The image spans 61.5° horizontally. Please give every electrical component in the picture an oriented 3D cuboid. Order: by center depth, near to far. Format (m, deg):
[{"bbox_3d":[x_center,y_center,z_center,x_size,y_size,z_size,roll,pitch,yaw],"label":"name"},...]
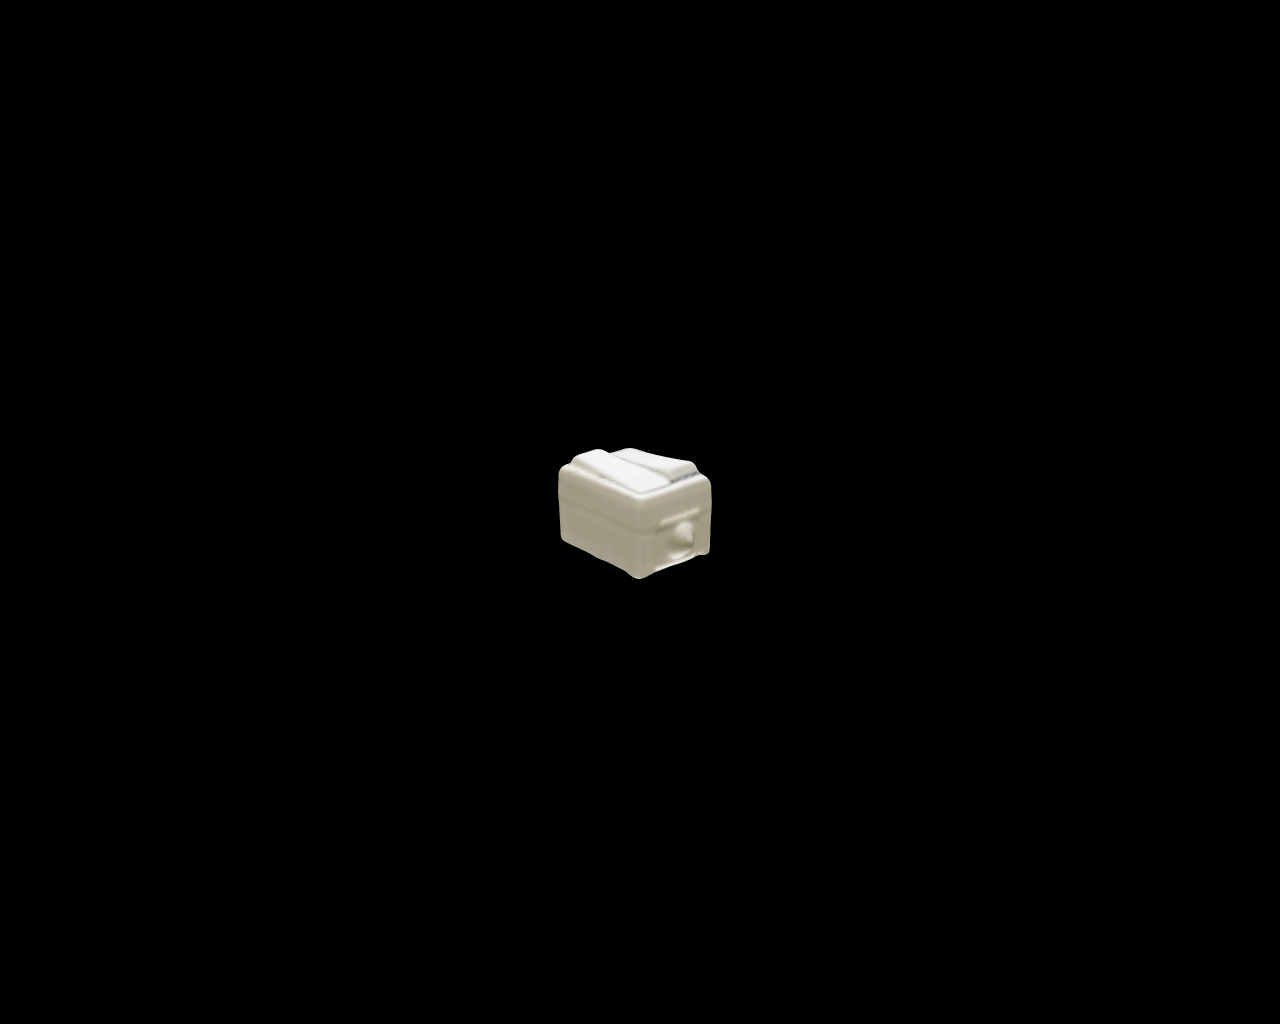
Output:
[{"bbox_3d":[0.001,-0.003,0.650,0.062,0.061,0.096,-17,28,-37],"label":"electrical component"}]
